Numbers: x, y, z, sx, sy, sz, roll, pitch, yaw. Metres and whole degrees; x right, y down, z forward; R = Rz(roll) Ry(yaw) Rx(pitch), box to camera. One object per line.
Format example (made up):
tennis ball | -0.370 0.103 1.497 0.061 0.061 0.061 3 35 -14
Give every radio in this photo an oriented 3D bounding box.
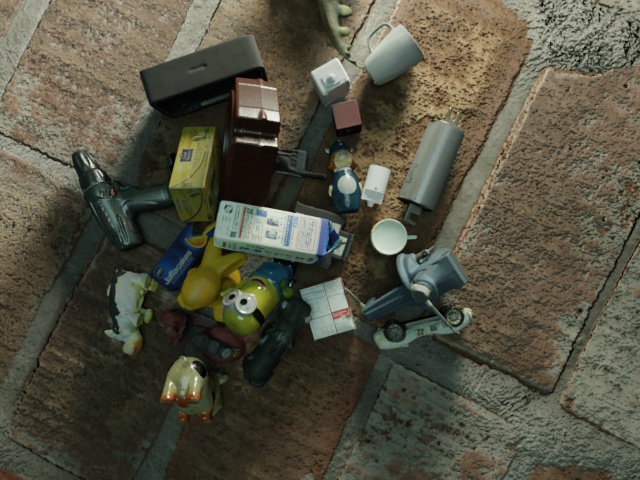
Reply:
radio | -0.221 -0.317 1.060 0.230 0.131 0.073 -17 88 2

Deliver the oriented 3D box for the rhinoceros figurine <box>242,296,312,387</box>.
rhinoceros figurine | -0.087 0.195 1.051 0.073 0.112 0.190 35 91 6

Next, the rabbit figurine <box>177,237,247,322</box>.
rabbit figurine | -0.204 0.084 1.029 0.122 0.173 0.162 31 94 7

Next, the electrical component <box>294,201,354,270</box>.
electrical component | -0.002 -0.003 1.079 0.134 0.058 0.114 21 91 3

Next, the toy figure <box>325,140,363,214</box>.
toy figure | 0.049 -0.130 1.075 0.064 0.058 0.154 -1 78 -34

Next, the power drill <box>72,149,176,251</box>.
power drill | -0.376 -0.107 1.088 0.207 0.086 0.232 -20 89 -2

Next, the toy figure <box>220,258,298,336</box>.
toy figure | -0.108 0.102 1.007 0.082 0.180 0.089 -5 118 40

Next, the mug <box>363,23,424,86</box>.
mug | 0.134 -0.370 1.072 0.107 0.081 0.109 -39 92 11

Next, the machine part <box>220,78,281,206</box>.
machine part | -0.134 -0.180 0.999 0.087 0.201 0.201 7 44 -15

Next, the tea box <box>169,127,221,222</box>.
tea box | -0.234 -0.128 1.034 0.068 0.098 0.170 -2 50 1

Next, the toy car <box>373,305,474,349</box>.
toy car | 0.203 0.171 1.057 0.202 0.073 0.056 -14 85 2

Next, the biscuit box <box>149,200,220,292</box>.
biscuit box | -0.256 0.010 1.088 0.063 0.059 0.202 37 90 3

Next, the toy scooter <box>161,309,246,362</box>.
toy scooter | -0.235 0.188 1.046 0.184 0.135 0.075 24 88 2

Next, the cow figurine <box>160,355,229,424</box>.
cow figurine | -0.234 0.282 1.025 0.086 0.194 0.127 -3 53 7

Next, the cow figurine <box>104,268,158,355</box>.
cow figurine | -0.393 0.144 1.087 0.098 0.068 0.167 9 85 8

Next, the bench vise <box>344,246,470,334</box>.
bench vise | 0.168 0.096 1.013 0.241 0.224 0.128 -33 102 28

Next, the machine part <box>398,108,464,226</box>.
machine part | 0.219 -0.145 1.063 0.079 0.079 0.243 24 90 3

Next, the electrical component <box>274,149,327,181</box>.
electrical component | -0.044 -0.151 1.076 0.119 0.075 0.047 8 91 6

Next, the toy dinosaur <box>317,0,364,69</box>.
toy dinosaur | 0.011 -0.571 1.071 0.199 0.105 0.471 -2 90 1
